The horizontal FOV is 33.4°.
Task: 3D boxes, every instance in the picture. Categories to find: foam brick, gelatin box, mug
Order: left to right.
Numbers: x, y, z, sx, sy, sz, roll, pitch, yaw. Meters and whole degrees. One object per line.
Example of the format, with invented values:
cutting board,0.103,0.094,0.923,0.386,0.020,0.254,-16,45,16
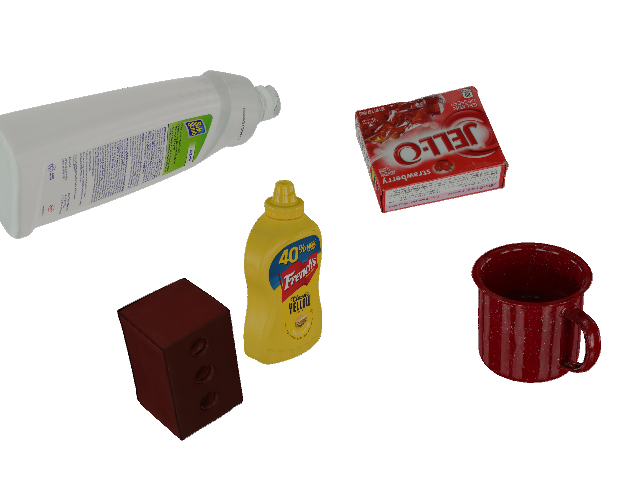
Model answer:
foam brick,-0.088,0.074,0.676,0.052,0.078,0.051,-29,41,-30
gelatin box,0.075,-0.063,0.730,0.089,0.073,0.030,-12,-35,-4
mug,0.175,0.064,0.848,0.093,0.081,0.117,-24,36,-30

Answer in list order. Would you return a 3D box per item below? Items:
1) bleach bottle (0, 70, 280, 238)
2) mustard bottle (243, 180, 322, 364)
bleach bottle,-0.147,-0.083,0.888,0.250,0.068,0.103,-19,-32,-30
mustard bottle,-0.038,0.029,1.125,0.058,0.192,0.096,21,30,39
